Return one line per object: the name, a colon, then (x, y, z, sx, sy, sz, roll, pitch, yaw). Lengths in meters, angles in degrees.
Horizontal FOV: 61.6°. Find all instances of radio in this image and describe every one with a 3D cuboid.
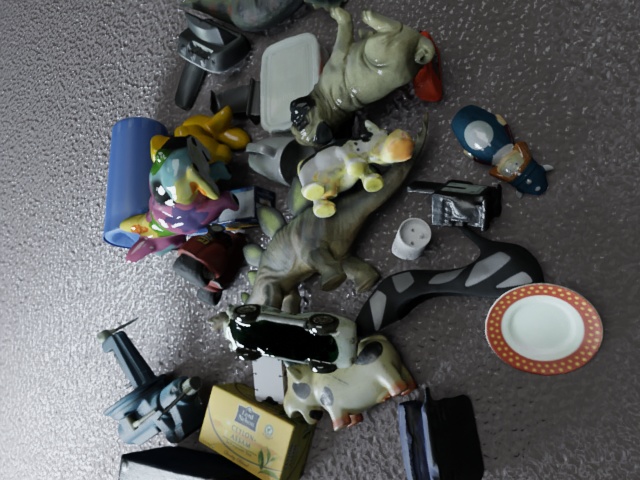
radio: (-0.206, 0.385, 0.855, 0.230, 0.131, 0.073, -5, 77, 31)

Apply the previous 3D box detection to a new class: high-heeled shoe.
high-heeled shoe: (0.164, 0.087, 0.706, 0.248, 0.086, 0.145, -46, 60, 11)

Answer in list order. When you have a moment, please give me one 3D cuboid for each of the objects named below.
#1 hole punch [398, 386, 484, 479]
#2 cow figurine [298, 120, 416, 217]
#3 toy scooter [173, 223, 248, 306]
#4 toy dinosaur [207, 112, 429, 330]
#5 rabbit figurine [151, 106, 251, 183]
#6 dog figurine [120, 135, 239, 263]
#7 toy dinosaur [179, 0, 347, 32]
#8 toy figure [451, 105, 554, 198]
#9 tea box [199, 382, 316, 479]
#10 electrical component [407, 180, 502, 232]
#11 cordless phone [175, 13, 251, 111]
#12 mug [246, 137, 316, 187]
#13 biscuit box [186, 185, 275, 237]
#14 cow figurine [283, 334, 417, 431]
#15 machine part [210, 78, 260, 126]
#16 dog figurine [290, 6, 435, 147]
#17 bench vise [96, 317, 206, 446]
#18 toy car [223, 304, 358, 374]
hole punch: (0.136, 0.257, 0.681, 0.092, 0.115, 0.142, -15, 73, 38)
cow figurine: (0.047, -0.112, 0.751, 0.167, 0.068, 0.098, -29, 45, 12)
toy scooter: (-0.172, 0.026, 0.897, 0.075, 0.183, 0.135, 26, 70, 14)
toy dinosaur: (-0.002, -0.002, 0.820, 0.471, 0.105, 0.199, -35, 61, 16)
rabbit figurine: (-0.218, -0.181, 0.976, 0.162, 0.121, 0.173, -27, 34, 10)
dog figurine: (-0.250, -0.053, 0.868, 0.219, 0.191, 0.108, -31, 61, 11)
toy dinosaur: (-0.091, -0.446, 0.957, 0.405, 0.131, 0.192, -22, 69, 33)
toy figure: (0.240, -0.117, 0.718, 0.155, 0.058, 0.064, 53, 147, 26)
tea box: (-0.100, 0.299, 0.843, 0.170, 0.068, 0.098, 13, 89, 34)
electrical component: (0.177, -0.050, 0.725, 0.119, 0.075, 0.047, 7, 114, 29)
cordless phone: (-0.227, -0.331, 1.048, 0.147, 0.088, 0.184, 35, 111, 31)
mug: (-0.078, -0.135, 0.894, 0.107, 0.109, 0.080, 14, 93, 46)
biscuit box: (-0.177, -0.048, 0.960, 0.203, 0.062, 0.059, -7, 77, 32)
cow figurine: (0.027, 0.202, 0.772, 0.195, 0.085, 0.127, -34, 62, 18)
machine part: (-0.146, -0.253, 0.995, 0.139, 0.039, 0.084, 4, 88, 31)
dog figurine: (0.054, -0.204, 0.746, 0.173, 0.121, 0.190, 31, 102, 48)
bench vise: (-0.311, 0.251, 0.942, 0.223, 0.129, 0.240, -41, 80, 40)
toy car: (-0.044, 0.132, 0.739, 0.202, 0.056, 0.073, 4, 106, 24)
